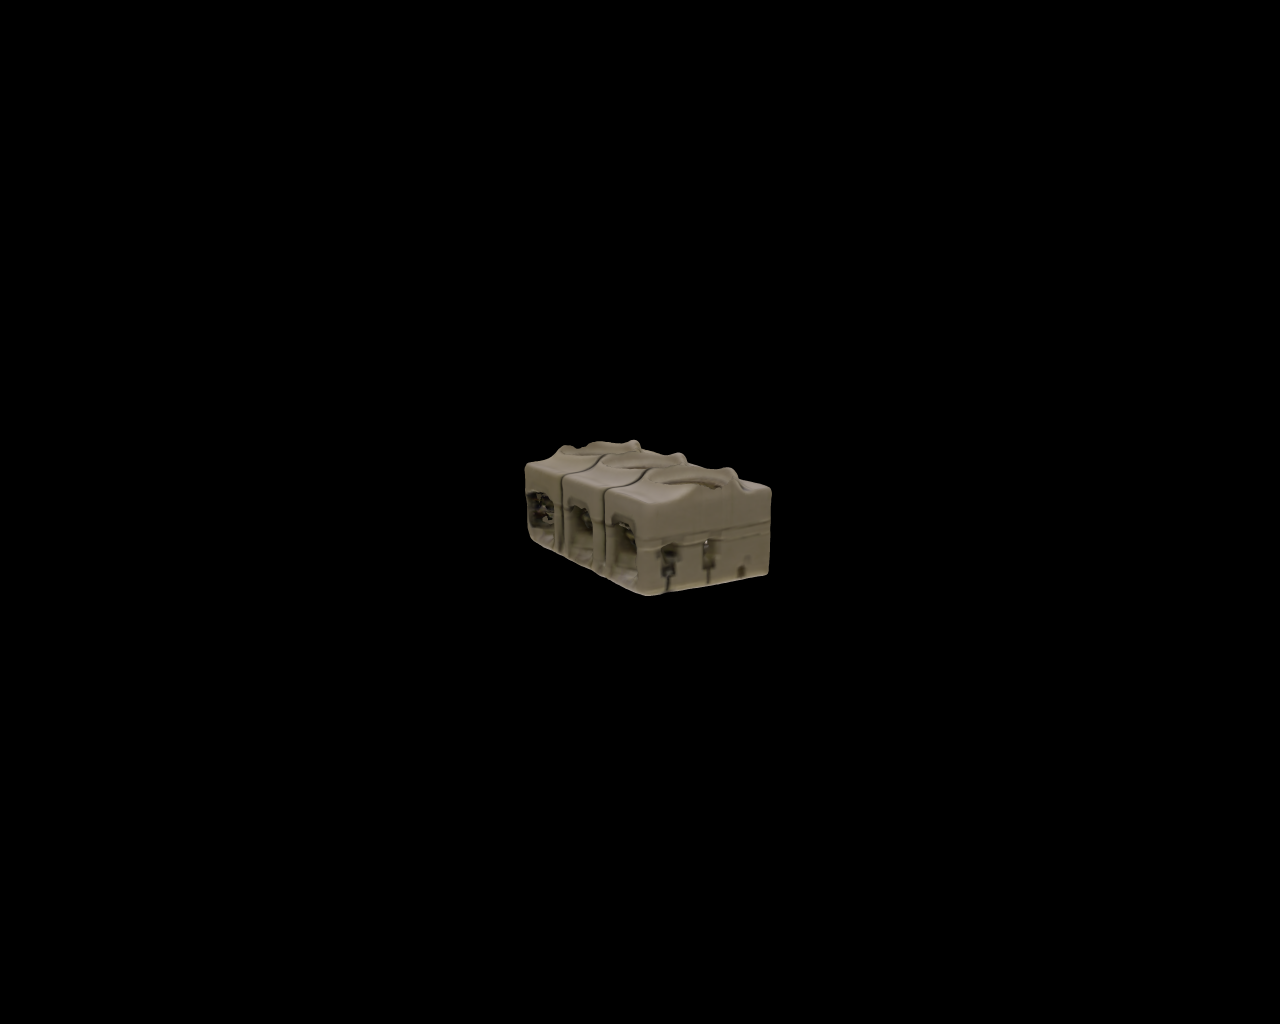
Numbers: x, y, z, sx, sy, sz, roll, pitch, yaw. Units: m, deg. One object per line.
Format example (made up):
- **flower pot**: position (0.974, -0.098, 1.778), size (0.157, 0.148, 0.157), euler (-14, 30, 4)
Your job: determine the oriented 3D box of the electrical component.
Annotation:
- **electrical component**: position (0.001, -0.003, 0.650), size (0.090, 0.061, 0.150), euler (-8, 16, -31)
